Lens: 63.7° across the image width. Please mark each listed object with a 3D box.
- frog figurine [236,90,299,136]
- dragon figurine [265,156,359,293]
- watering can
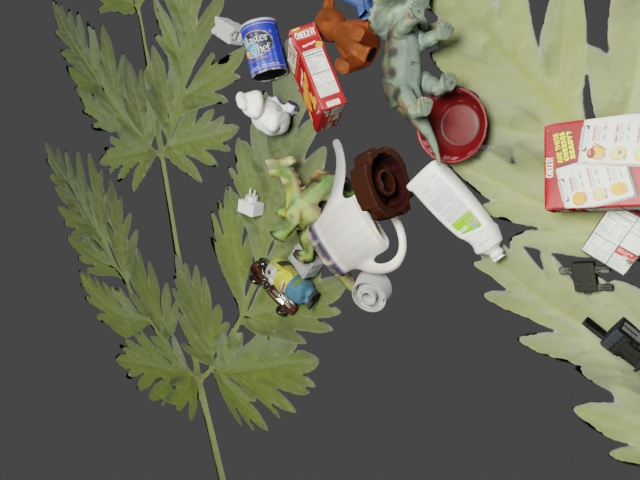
[{"bbox_3d":[-0.156,-0.340,1.389,0.139,0.161,0.120,46,126,22],"label":"frog figurine"},{"bbox_3d":[0.004,-0.068,1.360,0.412,0.124,0.239,40,117,7],"label":"dragon figurine"},{"bbox_3d":[0.063,-0.056,1.275,0.223,0.104,0.349,-34,85,12],"label":"watering can"}]
